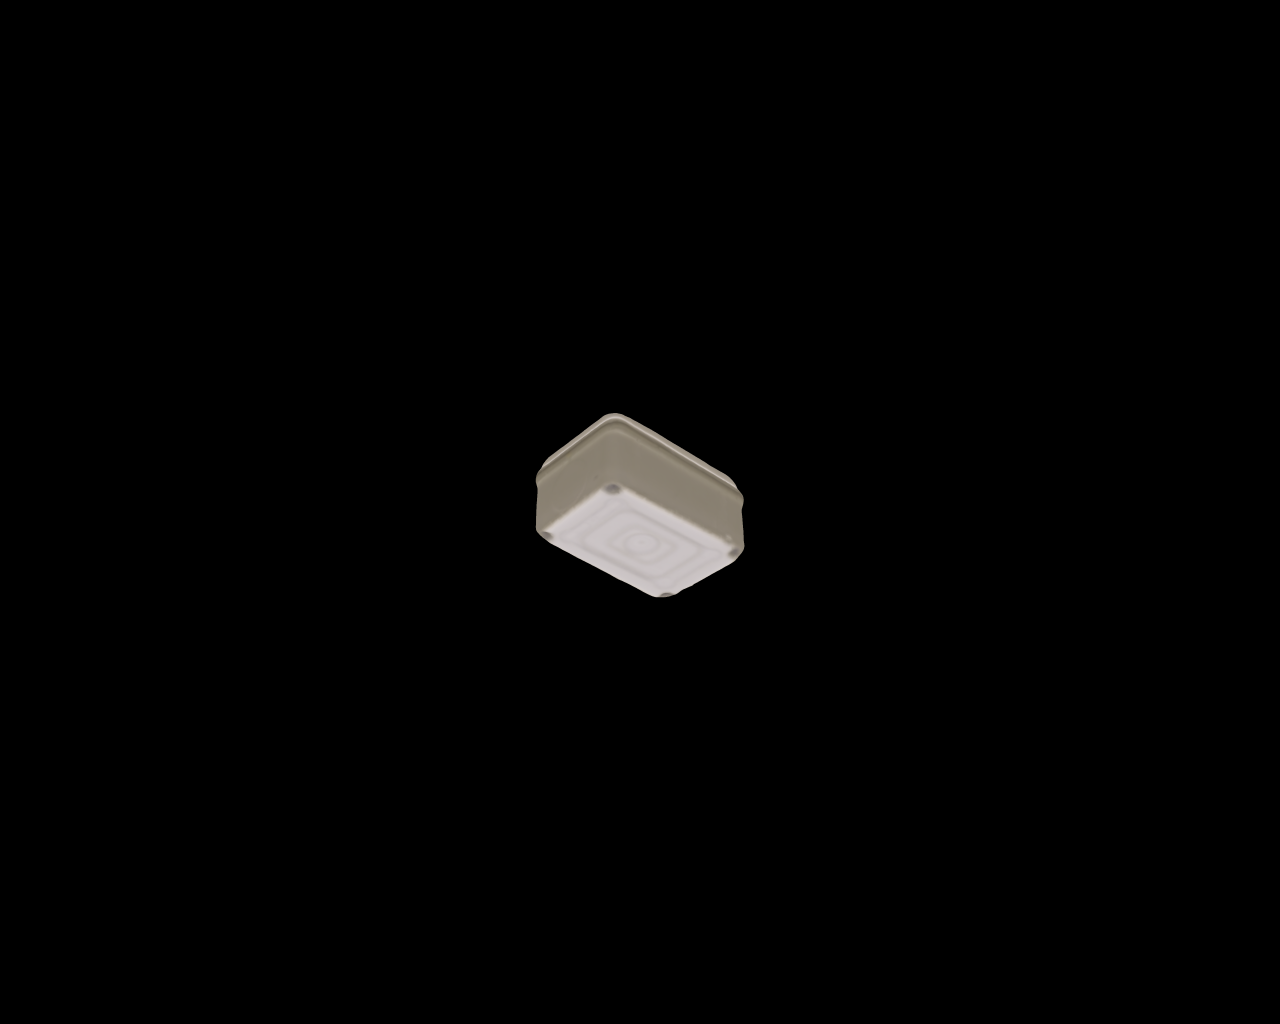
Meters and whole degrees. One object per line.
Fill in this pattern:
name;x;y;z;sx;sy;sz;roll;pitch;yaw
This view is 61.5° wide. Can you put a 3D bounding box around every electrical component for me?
electrical component;0.001;-0.003;0.650;0.113;0.057;0.078;29;-46;-33
